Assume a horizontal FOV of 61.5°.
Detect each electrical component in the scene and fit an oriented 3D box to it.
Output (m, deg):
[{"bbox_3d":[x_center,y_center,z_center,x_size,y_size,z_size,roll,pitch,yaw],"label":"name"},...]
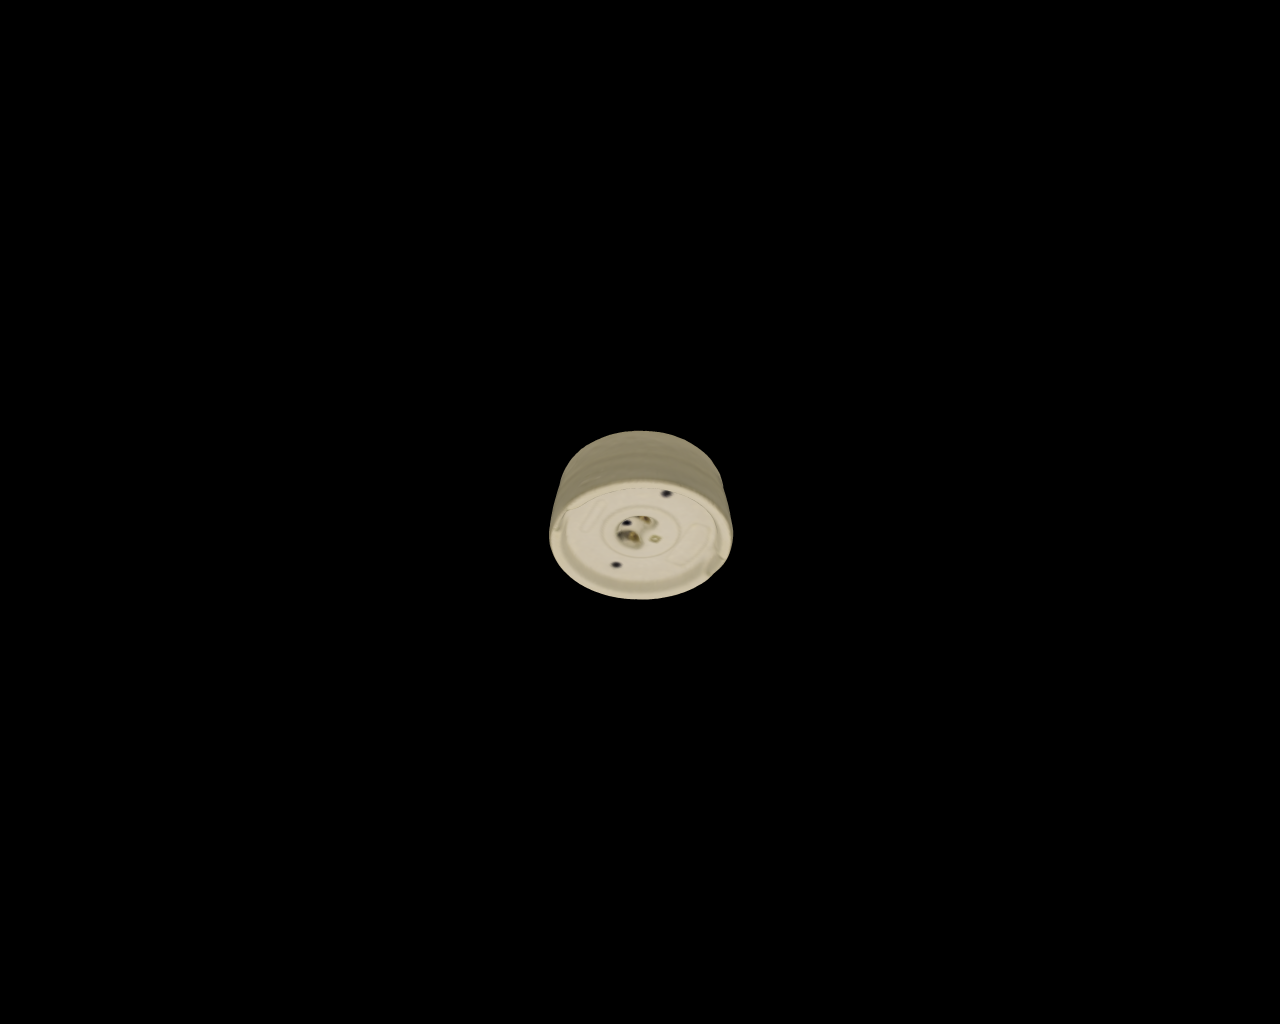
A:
[{"bbox_3d":[0.001,-0.003,0.650,0.108,0.060,0.108,0,-43,0],"label":"electrical component"}]
